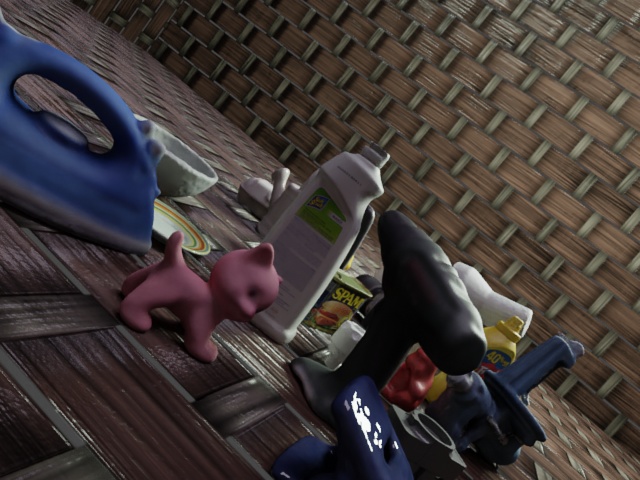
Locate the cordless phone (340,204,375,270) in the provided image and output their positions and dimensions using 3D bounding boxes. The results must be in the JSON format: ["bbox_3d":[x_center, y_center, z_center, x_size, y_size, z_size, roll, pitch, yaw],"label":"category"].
[{"bbox_3d":[0.009,0.003,0.928,0.094,0.185,0.147,32,10,-42],"label":"cordless phone"}]

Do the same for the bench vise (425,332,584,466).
[{"bbox_3d":[0.268,0.212,0.788,0.121,0.219,0.208,44,10,38],"label":"bench vise"}]

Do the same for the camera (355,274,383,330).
[{"bbox_3d":[0.128,0.124,1.099,0.144,0.100,0.136,30,11,-48],"label":"camera"}]

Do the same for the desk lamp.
[{"bbox_3d":[0.281,0.176,1.084,0.202,0.213,0.118,42,8,26],"label":"desk lamp"}]

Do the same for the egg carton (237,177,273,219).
[{"bbox_3d":[-0.113,-0.080,1.282,0.150,0.069,0.107,39,8,1],"label":"egg carton"}]

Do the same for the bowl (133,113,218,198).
[{"bbox_3d":[-0.242,-0.115,0.866,0.167,0.074,0.167,38,8,-6],"label":"bowl"}]

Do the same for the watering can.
[{"bbox_3d":[-0.037,-0.075,1.141,0.173,0.194,0.101,39,7,3],"label":"watering can"}]

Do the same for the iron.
[{"bbox_3d":[-0.237,-0.099,0.542,0.259,0.141,0.118,34,9,-33],"label":"iron"}]

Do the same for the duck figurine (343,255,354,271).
[{"bbox_3d":[0.028,0.050,1.124,0.077,0.086,0.105,41,8,17],"label":"duck figurine"}]

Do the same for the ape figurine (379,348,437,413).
[{"bbox_3d":[0.124,0.182,0.771,0.076,0.092,0.077,36,8,-20],"label":"ape figurine"}]

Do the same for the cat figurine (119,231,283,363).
[{"bbox_3d":[-0.092,0.039,0.507,0.128,0.117,0.067,34,9,-31],"label":"cat figurine"}]

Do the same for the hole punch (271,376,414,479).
[{"bbox_3d":[0.035,0.168,0.439,0.101,0.091,0.109,40,8,14],"label":"hole punch"}]

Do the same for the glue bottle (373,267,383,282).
[{"bbox_3d":[0.141,0.074,1.183,0.037,0.173,0.078,41,8,21],"label":"glue bottle"}]

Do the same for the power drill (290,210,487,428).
[{"bbox_3d":[0.066,0.088,0.610,0.076,0.208,0.229,34,9,-33],"label":"power drill"}]
